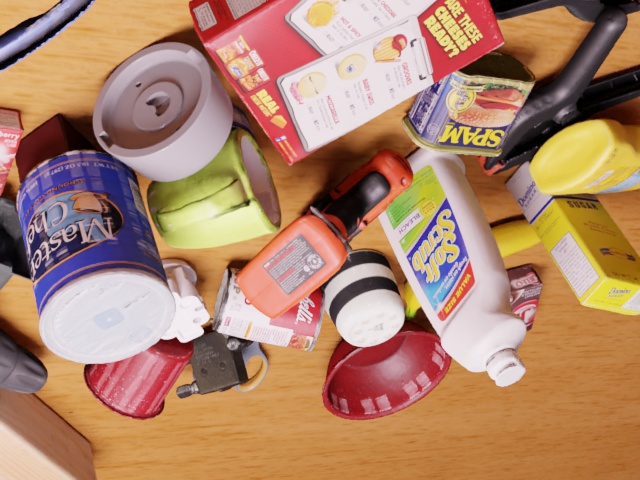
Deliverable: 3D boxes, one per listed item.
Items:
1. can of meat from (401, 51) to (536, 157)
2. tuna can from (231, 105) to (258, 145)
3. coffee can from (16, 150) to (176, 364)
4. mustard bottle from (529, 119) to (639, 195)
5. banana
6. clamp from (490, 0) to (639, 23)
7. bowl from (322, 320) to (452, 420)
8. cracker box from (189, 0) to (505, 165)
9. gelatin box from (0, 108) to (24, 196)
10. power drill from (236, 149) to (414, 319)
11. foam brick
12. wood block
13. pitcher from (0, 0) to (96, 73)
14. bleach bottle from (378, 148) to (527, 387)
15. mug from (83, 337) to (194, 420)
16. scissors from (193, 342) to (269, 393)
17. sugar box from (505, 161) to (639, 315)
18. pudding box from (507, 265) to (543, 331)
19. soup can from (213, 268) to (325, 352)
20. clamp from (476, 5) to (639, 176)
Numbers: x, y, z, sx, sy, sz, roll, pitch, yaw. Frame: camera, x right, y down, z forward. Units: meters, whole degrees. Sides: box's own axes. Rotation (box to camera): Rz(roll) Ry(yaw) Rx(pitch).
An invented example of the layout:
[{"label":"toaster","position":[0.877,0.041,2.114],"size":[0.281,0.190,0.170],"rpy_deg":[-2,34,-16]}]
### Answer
[{"label":"can of meat","position":[0.139,-0.129,0.992],"size":[0.101,0.057,0.084],"rpy_deg":[2,131,-28]},{"label":"tuna can","position":[-0.099,-0.081,0.949],"size":[0.086,0.034,0.086],"rpy_deg":[-13,139,-12]},{"label":"coffee can","position":[-0.180,0.012,0.845],"size":[0.102,0.140,0.103],"rpy_deg":[-14,139,-12]},{"label":"mustard bottle","position":[0.302,-0.082,1.094],"size":[0.191,0.058,0.096],"rpy_deg":[-2,152,-48]},{"label":"banana","position":[0.167,0.022,1.187],"size":[0.198,0.037,0.069],"rpy_deg":[-30,157,10]},{"label":"clamp","position":[0.236,-0.237,0.931],"size":[0.171,0.039,0.120],"rpy_deg":[-4,148,-29]},{"label":"bowl","position":[0.071,0.142,1.252],"size":[0.162,0.055,0.162],"rpy_deg":[-13,138,-12]},{"label":"cracker box","position":[0.024,-0.178,0.873],"size":[0.214,0.072,0.164],"rpy_deg":[-30,140,6]},{"label":"gelatin box","position":[-0.294,-0.075,0.866],"size":[0.089,0.030,0.073],"rpy_deg":[7,131,-31]},{"label":"power drill","position":[-0.007,0.001,0.989],"size":[0.057,0.187,0.185],"rpy_deg":[46,120,-3]},{"label":"foam brick","position":[-0.214,-0.056,0.907],"size":[0.051,0.053,0.078],"rpy_deg":[-31,138,9]},{"label":"wood block","position":[-0.326,0.223,1.128],"size":[0.091,0.090,0.206],"rpy_deg":[-27,139,2]},{"label":"pitcher","position":[-0.197,-0.224,0.675],"size":[0.243,0.145,0.149],"rpy_deg":[-30,154,3]},{"label":"bleach bottle","position":[0.133,0.026,1.004],"size":[0.103,0.251,0.068],"rpy_deg":[-41,137,19]},{"label":"mug","position":[-0.191,0.115,1.086],"size":[0.117,0.093,0.082],"rpy_deg":[33,112,-2]},{"label":"scissors","position":[-0.091,0.105,1.167],"size":[0.096,0.016,0.202],"rpy_deg":[-10,138,-16]},{"label":"sugar box","position":[0.268,-0.005,1.093],"size":[0.093,0.176,0.048],"rpy_deg":[12,130,-36]},{"label":"pudding box","position":[0.201,0.082,1.261],"size":[0.113,0.039,0.090],"rpy_deg":[-14,139,-11]},{"label":"soup can","position":[-0.053,0.071,1.087],"size":[0.102,0.068,0.069],"rpy_deg":[13,130,-10]},{"label":"clamp","position":[0.236,-0.137,1.032],"size":[0.210,0.036,0.164],"rpy_deg":[-33,150,17]}]
